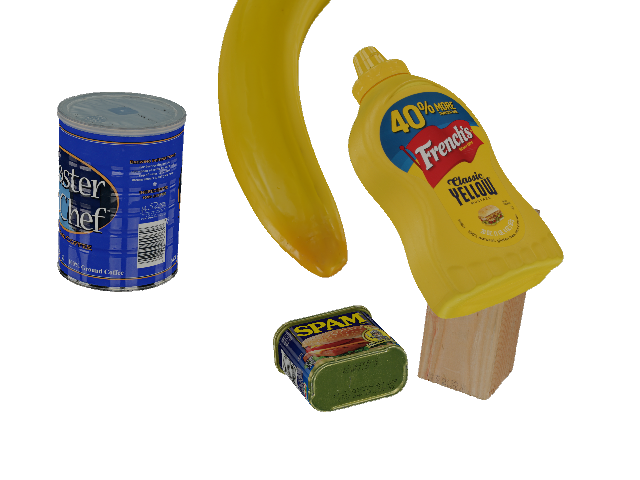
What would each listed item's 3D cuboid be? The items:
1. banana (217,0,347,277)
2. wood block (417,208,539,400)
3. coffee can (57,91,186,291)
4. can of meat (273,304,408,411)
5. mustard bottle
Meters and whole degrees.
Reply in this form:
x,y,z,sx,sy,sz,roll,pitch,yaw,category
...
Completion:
x,y,z,sx,sy,sz,roll,pitch,yaw,category
-0.014,-0.073,0.496,0.069,0.197,0.037,5,-33,2,banana
0.179,0.062,1.213,0.090,0.206,0.090,17,26,25,wood block
-0.166,-0.042,0.886,0.103,0.140,0.103,5,23,-2,coffee can
0.019,0.108,0.976,0.102,0.057,0.084,-12,26,-20,can of meat
0.073,-0.047,0.697,0.096,0.192,0.058,-18,-22,-29,mustard bottle
